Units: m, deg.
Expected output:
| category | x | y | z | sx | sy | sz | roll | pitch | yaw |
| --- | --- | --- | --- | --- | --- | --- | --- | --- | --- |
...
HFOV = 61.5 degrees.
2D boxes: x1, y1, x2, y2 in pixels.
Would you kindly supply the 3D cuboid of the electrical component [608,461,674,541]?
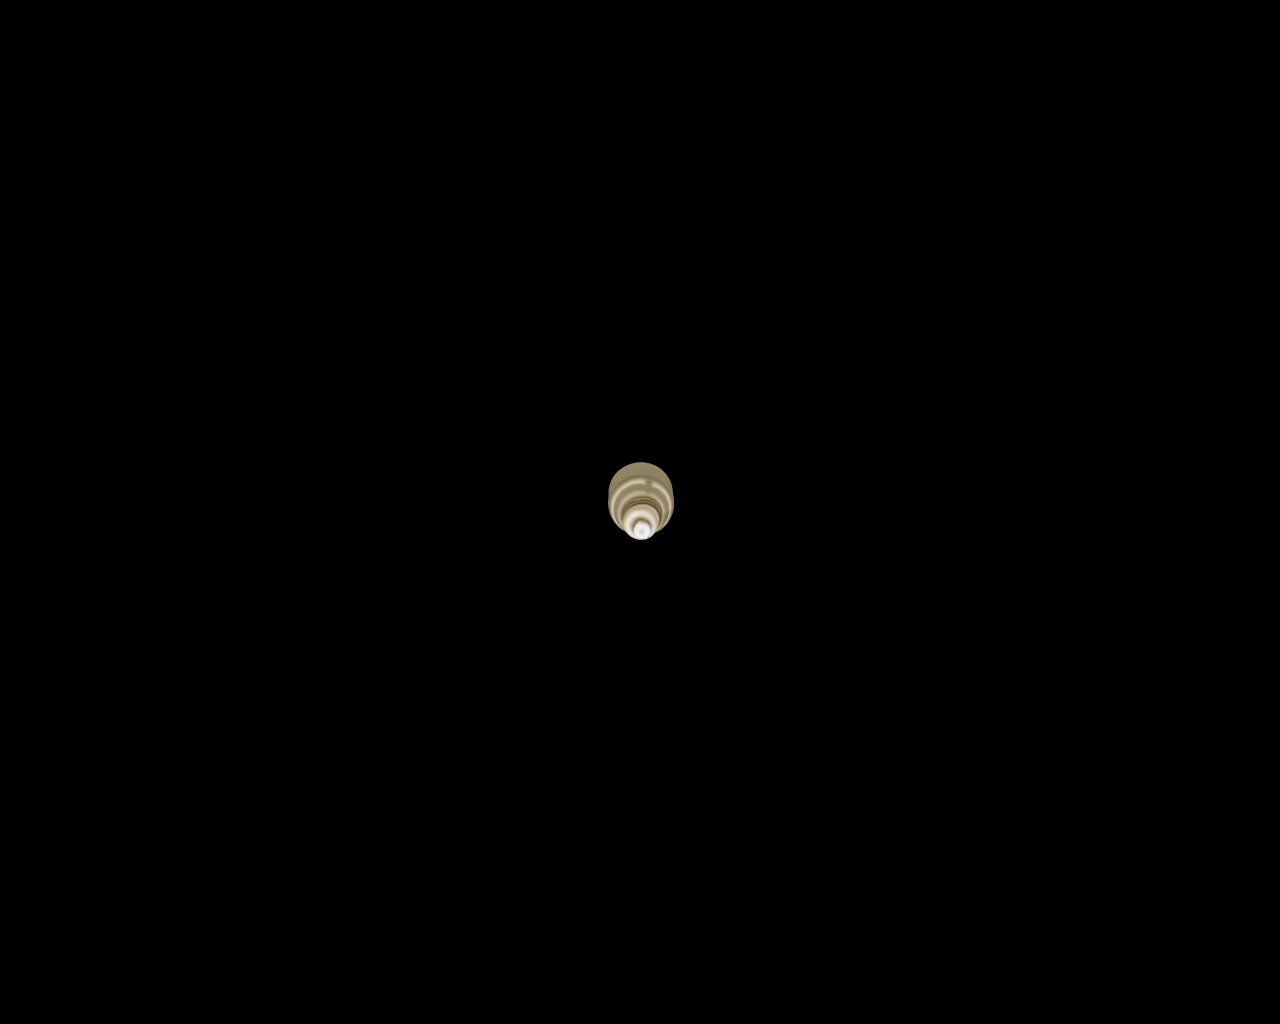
| category | x | y | z | sx | sy | sz | roll | pitch | yaw |
| --- | --- | --- | --- | --- | --- | --- | --- | --- | --- |
| electrical component | 0.001 | -0.003 | 0.650 | 0.040 | 0.040 | 0.078 | 0 | 21 | 0 |
